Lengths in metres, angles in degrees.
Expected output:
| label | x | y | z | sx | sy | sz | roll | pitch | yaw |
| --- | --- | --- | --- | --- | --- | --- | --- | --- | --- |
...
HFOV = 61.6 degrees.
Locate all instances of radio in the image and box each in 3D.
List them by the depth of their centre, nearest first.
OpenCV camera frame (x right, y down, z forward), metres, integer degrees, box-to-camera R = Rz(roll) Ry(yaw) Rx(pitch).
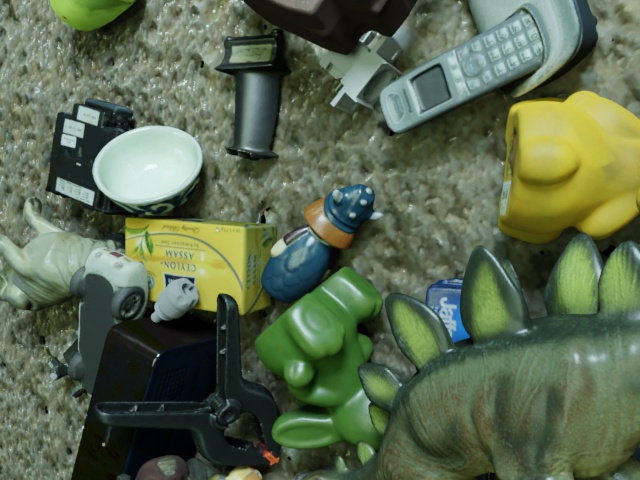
| label | x | y | z | sx | sy | sz | roll | pitch | yaw |
| --- | --- | --- | --- | --- | --- | --- | --- | --- | --- |
| radio | -0.193 | 0.199 | 0.615 | 0.073 | 0.131 | 0.229 | 25 | 104 | 24 |

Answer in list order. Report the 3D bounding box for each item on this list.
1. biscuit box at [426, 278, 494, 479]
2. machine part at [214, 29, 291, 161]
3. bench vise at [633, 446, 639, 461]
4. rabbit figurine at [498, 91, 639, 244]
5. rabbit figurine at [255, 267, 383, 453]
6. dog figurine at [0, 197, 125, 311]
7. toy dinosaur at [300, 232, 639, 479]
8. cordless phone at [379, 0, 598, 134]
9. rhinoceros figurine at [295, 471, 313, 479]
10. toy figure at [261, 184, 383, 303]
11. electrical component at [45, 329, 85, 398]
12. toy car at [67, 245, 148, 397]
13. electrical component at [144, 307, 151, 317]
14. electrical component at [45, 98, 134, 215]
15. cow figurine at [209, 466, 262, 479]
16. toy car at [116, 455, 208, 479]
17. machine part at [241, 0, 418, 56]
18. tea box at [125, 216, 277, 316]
| label | x | y | z | sx | sy | sz | roll | pitch | yaw |
| --- | --- | --- | --- | --- | --- | --- | --- | --- | --- |
| biscuit box | 0.128 | 0.137 | 0.488 | 0.059 | 0.063 | 0.202 | 2 | 94 | 25 |
| machine part | -0.074 | -0.156 | 0.588 | 0.084 | 0.039 | 0.138 | 1 | 92 | 19 |
| bench vise | 0.281 | 0.197 | 0.386 | 0.223 | 0.129 | 0.241 | -46 | 69 | 25 |
| rabbit figurine | 0.228 | -0.057 | 0.393 | 0.173 | 0.162 | 0.121 | 10 | 85 | 8 |
| rabbit figurine | 0.015 | 0.141 | 0.517 | 0.170 | 0.121 | 0.159 | 49 | 117 | 6 |
| dog figurine | -0.322 | 0.053 | 0.701 | 0.191 | 0.121 | 0.172 | 24 | 138 | 6 |
| toy dinosaur | 0.135 | 0.101 | 0.338 | 0.471 | 0.105 | 0.198 | -33 | 65 | 37 |
| cordless phone | 0.125 | -0.181 | 0.462 | 0.184 | 0.088 | 0.146 | -21 | 84 | 30 |
| rhinoceros figurine | 0.058 | 0.283 | 0.533 | 0.191 | 0.073 | 0.112 | 2 | 84 | 28 |
| toy figure | -0.002 | -0.001 | 0.546 | 0.154 | 0.064 | 0.058 | -50 | 55 | 21 |
| electrical component | -0.325 | 0.162 | 0.728 | 0.102 | 0.045 | 0.078 | -36 | 76 | 24 |
| toy car | -0.240 | 0.105 | 0.613 | 0.074 | 0.056 | 0.201 | 21 | 115 | 18 |
| electrical component | -0.236 | 0.125 | 0.681 | 0.119 | 0.047 | 0.074 | -9 | 90 | 29 |
| electrical component | -0.281 | -0.109 | 0.683 | 0.115 | 0.058 | 0.134 | 21 | 102 | 22 |
| cow figurine | -0.114 | 0.328 | 0.622 | 0.098 | 0.068 | 0.167 | 12 | 97 | 36 |
| toy car | -0.177 | 0.320 | 0.572 | 0.053 | 0.089 | 0.202 | 30 | 111 | 48 |
| machine part | 0.015 | -0.286 | 0.485 | 0.202 | 0.087 | 0.201 | 35 | 97 | 28 |
| tea box | -0.138 | 0.024 | 0.613 | 0.170 | 0.068 | 0.098 | 3 | 95 | 26 |
